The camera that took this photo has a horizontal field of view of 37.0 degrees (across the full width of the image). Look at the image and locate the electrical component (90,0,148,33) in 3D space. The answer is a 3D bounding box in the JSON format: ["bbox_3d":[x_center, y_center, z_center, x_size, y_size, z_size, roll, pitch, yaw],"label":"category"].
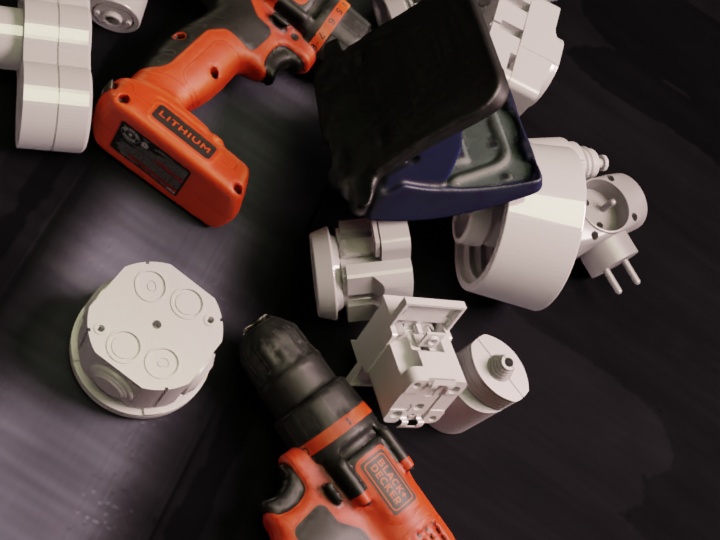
[{"bbox_3d":[-0.151,-0.186,0.692,0.044,0.044,0.065,18,66,-15],"label":"electrical component"}]

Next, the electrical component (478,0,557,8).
[{"bbox_3d":[0.110,-0.233,0.810,0.096,0.061,0.061,25,60,-11],"label":"electrical component"}]

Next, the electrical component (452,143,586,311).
[{"bbox_3d":[0.094,-0.032,0.691,0.060,0.108,0.108,10,64,-12],"label":"electrical component"}]

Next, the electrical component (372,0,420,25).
[{"bbox_3d":[0.042,-0.187,0.764,0.055,0.066,0.048,-21,76,-9],"label":"electrical component"}]

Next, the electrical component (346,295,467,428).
[{"bbox_3d":[0.030,0.054,0.632,0.042,0.081,0.063,4,47,-30],"label":"electrical component"}]

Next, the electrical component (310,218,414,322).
[{"bbox_3d":[0.000,0.000,0.657,0.057,0.078,0.058,-6,54,-4],"label":"electrical component"}]

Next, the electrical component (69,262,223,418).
[{"bbox_3d":[-0.118,0.039,0.599,0.080,0.051,0.080,9,65,-19],"label":"electrical component"}]

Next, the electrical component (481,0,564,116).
[{"bbox_3d":[0.110,-0.155,0.783,0.056,0.050,0.089,24,60,-11],"label":"electrical component"}]

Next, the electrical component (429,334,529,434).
[{"bbox_3d":[0.071,0.068,0.649,0.043,0.081,0.043,9,65,-19],"label":"electrical component"}]

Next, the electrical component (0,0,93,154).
[{"bbox_3d":[-0.201,-0.137,0.641,0.074,0.052,0.138,3,67,-22],"label":"electrical component"}]

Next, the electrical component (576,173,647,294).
[{"bbox_3d":[0.168,-0.021,0.751,0.077,0.044,0.079,-23,78,-30],"label":"electrical component"}]

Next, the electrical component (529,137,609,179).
[{"bbox_3d":[0.142,-0.074,0.766,0.078,0.040,0.040,-5,70,-25],"label":"electrical component"}]
